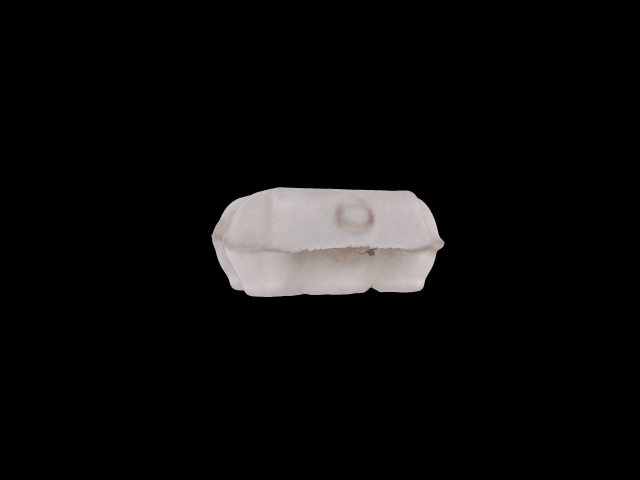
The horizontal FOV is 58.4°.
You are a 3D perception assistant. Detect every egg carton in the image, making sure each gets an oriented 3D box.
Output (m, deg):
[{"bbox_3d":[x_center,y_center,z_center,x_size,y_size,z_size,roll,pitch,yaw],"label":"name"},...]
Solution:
[{"bbox_3d":[0.004,0.001,0.400,0.151,0.069,0.107,0,0,-21],"label":"egg carton"}]
